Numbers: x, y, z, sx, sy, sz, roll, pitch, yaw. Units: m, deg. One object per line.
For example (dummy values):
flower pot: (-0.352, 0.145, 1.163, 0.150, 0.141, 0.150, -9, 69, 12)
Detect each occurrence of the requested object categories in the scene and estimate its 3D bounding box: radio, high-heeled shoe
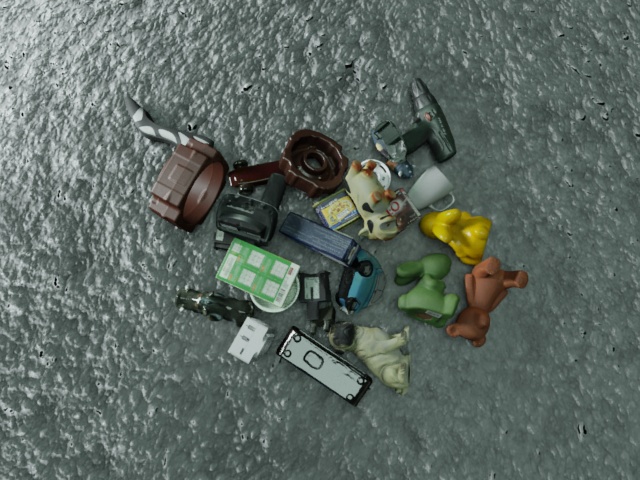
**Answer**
radio: (0.009, 0.290, 1.250, 0.230, 0.131, 0.073, 32, 84, 6)
high-heeled shoe: (-0.390, -0.297, 1.389, 0.145, 0.086, 0.248, -33, 85, -9)

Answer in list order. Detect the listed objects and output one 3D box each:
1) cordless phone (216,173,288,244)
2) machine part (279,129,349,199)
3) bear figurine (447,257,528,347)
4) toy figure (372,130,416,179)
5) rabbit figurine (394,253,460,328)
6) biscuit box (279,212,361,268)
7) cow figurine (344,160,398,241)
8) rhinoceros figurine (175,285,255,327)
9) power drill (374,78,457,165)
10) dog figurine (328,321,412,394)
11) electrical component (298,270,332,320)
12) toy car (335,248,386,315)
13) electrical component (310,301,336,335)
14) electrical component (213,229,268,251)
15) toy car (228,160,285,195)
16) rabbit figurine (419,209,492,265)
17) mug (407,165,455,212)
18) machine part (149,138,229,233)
cordless phone: (-0.162, -0.094, 1.300, 0.147, 0.088, 0.184, 17, 70, 4)
machine part: (-0.016, -0.190, 1.340, 0.179, 0.056, 0.179, 10, 61, -19)
bear figurine: (0.389, 0.151, 1.272, 0.120, 0.132, 0.196, 27, 75, -10)
toy figure: (0.189, -0.221, 1.376, 0.064, 0.058, 0.154, -29, 86, 2)
rabbit figurine: (0.259, 0.108, 1.305, 0.159, 0.121, 0.170, 14, 63, 10)
biscuit box: (-0.003, -0.004, 1.298, 0.203, 0.059, 0.063, 25, 82, 32)
cow figurine: (0.121, -0.082, 1.287, 0.085, 0.127, 0.195, -15, 65, -33)
rhinoceros figurine: (-0.252, 0.161, 1.288, 0.190, 0.112, 0.073, 15, 83, -4)
power drill: (0.234, -0.286, 1.351, 0.207, 0.086, 0.232, -27, 87, -38)
dog figurine: (0.118, 0.279, 1.279, 0.191, 0.121, 0.172, -3, 79, 16)
electrical component: (-0.011, 0.135, 1.310, 0.075, 0.047, 0.119, -9, 79, 18)
toy car: (0.108, 0.106, 1.299, 0.103, 0.109, 0.161, 15, 88, -21)
electrical component: (0.005, 0.187, 1.307, 0.063, 0.021, 0.094, -14, 39, 21)
electrical component: (-0.193, -0.022, 1.346, 0.134, 0.058, 0.115, 10, 82, 2)
toy car: (-0.131, -0.170, 1.373, 0.202, 0.053, 0.089, -13, 76, -6)
rabbit figurine: (0.321, -0.018, 1.305, 0.173, 0.162, 0.121, 21, 93, 22)
mug: (0.278, -0.115, 1.348, 0.107, 0.081, 0.109, -39, 86, 11)
machine part: (-0.313, -0.130, 1.293, 0.087, 0.201, 0.201, 27, 82, 9)
